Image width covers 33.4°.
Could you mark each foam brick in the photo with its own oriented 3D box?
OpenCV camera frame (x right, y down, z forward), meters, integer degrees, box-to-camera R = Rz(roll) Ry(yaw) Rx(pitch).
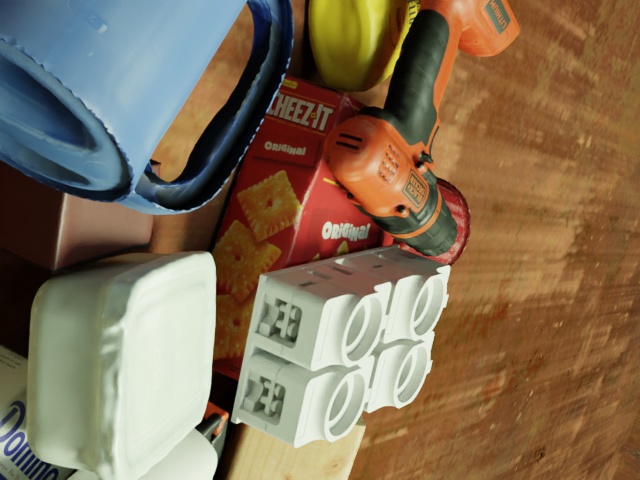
[{"bbox_3d":[-0.134,-0.021,0.587,0.078,0.053,0.051,-21,127,-56],"label":"foam brick"}]

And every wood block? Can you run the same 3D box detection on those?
[{"bbox_3d":[-0.042,0.217,0.850,0.091,0.090,0.206,-115,-137,-80],"label":"wood block"}]

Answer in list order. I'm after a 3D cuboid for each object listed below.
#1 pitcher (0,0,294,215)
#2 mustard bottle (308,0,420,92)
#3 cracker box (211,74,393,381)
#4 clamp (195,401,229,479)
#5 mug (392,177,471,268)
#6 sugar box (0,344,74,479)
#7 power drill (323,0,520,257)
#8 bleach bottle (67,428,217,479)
[{"bbox_3d":[-0.078,-0.141,0.516,0.242,0.145,0.149,-59,165,-23],"label":"pitcher"},{"bbox_3d":[0.066,-0.182,0.819,0.191,0.058,0.096,-33,126,-48],"label":"mustard bottle"},{"bbox_3d":[-0.005,0.001,0.811,0.164,0.072,0.214,16,95,-62],"label":"cracker box"},{"bbox_3d":[-0.124,0.219,0.796,0.210,0.036,0.164,-59,153,-8],"label":"clamp"},{"bbox_3d":[0.063,-0.011,0.922,0.117,0.093,0.081,-37,154,21],"label":"mug"},{"bbox_3d":[-0.211,0.150,0.581,0.176,0.048,0.093,-46,146,-33],"label":"sugar box"},{"bbox_3d":[0.083,-0.092,0.772,0.184,0.057,0.187,40,69,-59],"label":"power drill"},{"bbox_3d":[-0.146,0.179,0.602,0.103,0.068,0.250,-57,170,18],"label":"bleach bottle"}]
